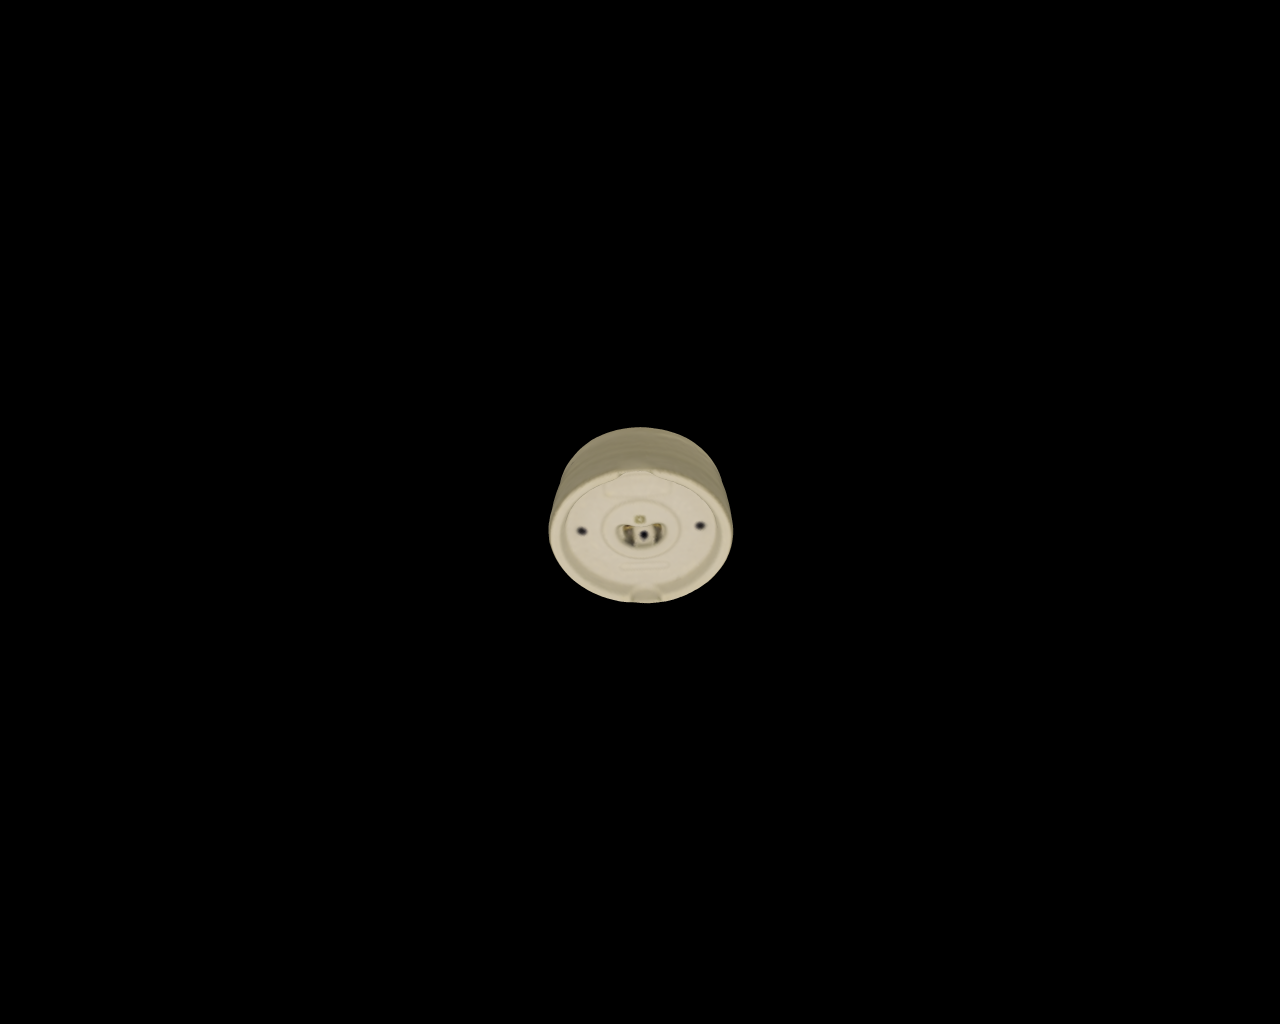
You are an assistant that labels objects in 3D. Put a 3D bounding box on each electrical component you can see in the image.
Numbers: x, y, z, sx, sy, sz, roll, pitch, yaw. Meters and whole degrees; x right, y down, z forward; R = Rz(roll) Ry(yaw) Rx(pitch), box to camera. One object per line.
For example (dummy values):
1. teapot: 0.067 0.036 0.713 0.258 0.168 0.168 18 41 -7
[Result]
1. electrical component: 0.001 -0.003 0.650 0.108 0.108 0.060 0 40 0
